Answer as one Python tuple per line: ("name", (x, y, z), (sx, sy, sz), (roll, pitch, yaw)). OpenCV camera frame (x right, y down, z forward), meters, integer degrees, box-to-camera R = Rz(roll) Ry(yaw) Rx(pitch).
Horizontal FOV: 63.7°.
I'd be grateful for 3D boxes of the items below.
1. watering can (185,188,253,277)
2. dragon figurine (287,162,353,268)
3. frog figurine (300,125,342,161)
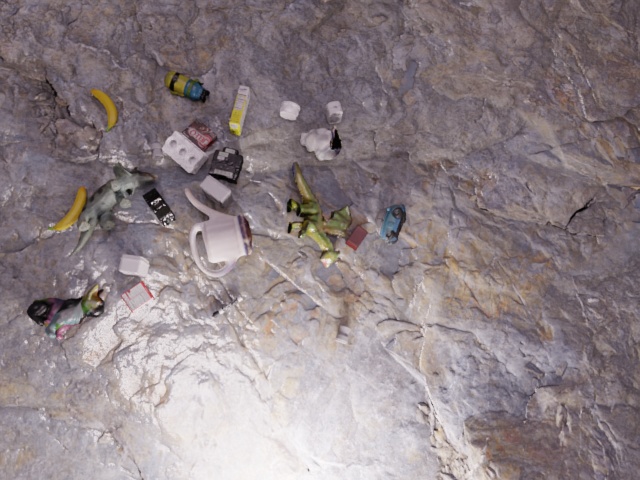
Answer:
("watering can", (-0.371, -0.043, 1.885), (0.225, 0.103, 0.350), (-12, 81, -10))
("dragon figurine", (0.006, -0.099, 1.969), (0.242, 0.120, 0.416), (6, 72, -22))
("frog figurine", (0.002, -0.383, 2.060), (0.159, 0.122, 0.139), (-5, 79, 30))
